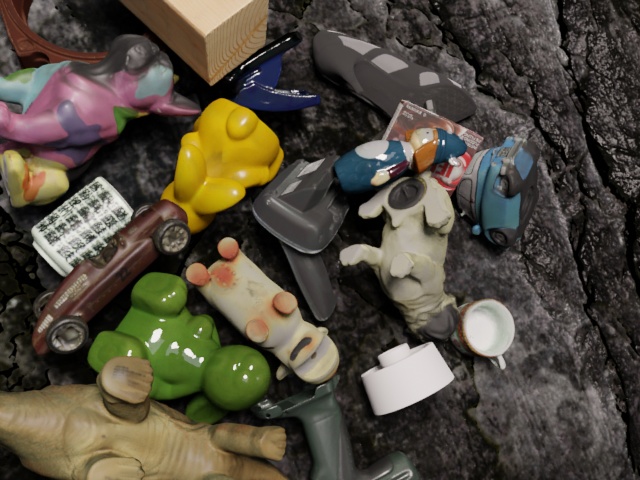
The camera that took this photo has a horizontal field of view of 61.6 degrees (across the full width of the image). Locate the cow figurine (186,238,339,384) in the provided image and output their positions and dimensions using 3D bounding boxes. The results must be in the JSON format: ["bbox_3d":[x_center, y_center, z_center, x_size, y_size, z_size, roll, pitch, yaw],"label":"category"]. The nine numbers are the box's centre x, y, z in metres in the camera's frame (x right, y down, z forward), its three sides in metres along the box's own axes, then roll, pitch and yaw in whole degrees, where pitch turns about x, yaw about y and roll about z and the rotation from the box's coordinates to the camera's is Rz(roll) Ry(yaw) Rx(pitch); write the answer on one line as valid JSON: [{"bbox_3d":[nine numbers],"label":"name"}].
[{"bbox_3d":[-0.060,0.095,0.634,0.195,0.127,0.085,39,76,15],"label":"cow figurine"}]

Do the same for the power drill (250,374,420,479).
[{"bbox_3d":[-0.008,0.276,0.625,0.232,0.086,0.207,-23,80,-17],"label":"power drill"}]

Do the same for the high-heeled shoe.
[{"bbox_3d":[0.107,-0.237,0.782,0.248,0.086,0.145,3,45,-31],"label":"high-heeled shoe"}]

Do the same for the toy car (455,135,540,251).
[{"bbox_3d":[0.239,-0.068,0.741,0.103,0.161,0.109,17,58,32],"label":"toy car"}]

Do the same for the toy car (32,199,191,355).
[{"bbox_3d":[-0.221,0.032,0.557,0.202,0.089,0.053,-44,130,-14],"label":"toy car"}]

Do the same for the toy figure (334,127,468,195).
[{"bbox_3d":[0.095,-0.096,0.631,0.155,0.057,0.064,-18,66,8],"label":"toy figure"}]

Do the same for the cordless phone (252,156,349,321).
[{"bbox_3d":[-0.002,-0.002,0.688,0.146,0.089,0.184,-58,133,-56],"label":"cordless phone"}]

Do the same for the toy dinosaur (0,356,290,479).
[{"bbox_3d":[-0.197,0.179,0.486,0.471,0.198,0.105,34,53,-25],"label":"toy dinosaur"}]

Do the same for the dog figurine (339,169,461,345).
[{"bbox_3d":[0.134,0.026,0.683,0.172,0.121,0.190,-54,132,-9],"label":"dog figurine"}]

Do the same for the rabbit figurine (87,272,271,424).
[{"bbox_3d":[-0.133,0.140,0.573,0.170,0.158,0.121,19,51,16],"label":"rabbit figurine"}]

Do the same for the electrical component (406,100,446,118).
[{"bbox_3d":[0.139,-0.142,0.719,0.063,0.021,0.094,-6,81,-15],"label":"electrical component"}]

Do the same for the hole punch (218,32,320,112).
[{"bbox_3d":[-0.066,-0.199,0.687,0.116,0.142,0.092,-27,116,-2],"label":"hole punch"}]

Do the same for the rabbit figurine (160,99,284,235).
[{"bbox_3d":[-0.126,-0.073,0.644,0.122,0.162,0.173,39,90,-17],"label":"rabbit figurine"}]

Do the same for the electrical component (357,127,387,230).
[{"bbox_3d":[0.107,-0.096,0.742,0.134,0.058,0.115,-38,92,-19],"label":"electrical component"}]

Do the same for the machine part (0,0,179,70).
[{"bbox_3d":[-0.283,-0.288,0.668,0.201,0.087,0.201,-18,82,-17],"label":"machine part"}]

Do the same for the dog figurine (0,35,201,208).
[{"bbox_3d":[-0.253,-0.137,0.612,0.219,0.191,0.109,-15,51,-29],"label":"dog figurine"}]
